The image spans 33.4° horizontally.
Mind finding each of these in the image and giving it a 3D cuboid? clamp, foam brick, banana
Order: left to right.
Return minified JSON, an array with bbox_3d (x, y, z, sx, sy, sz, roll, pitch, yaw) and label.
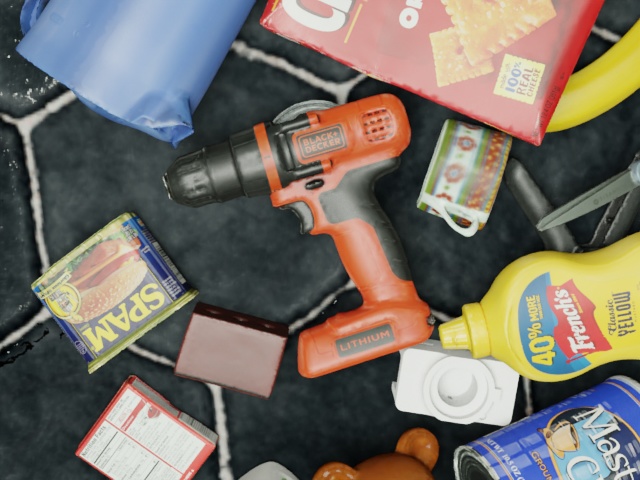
[{"bbox_3d":[-0.068,0.085,0.834,0.078,0.053,0.051,15,97,-3],"label":"foam brick"},{"bbox_3d":[0.197,0.009,0.828,0.120,0.039,0.171,4,93,0],"label":"clamp"},{"bbox_3d":[0.208,-0.131,0.813,0.198,0.037,0.069,-26,97,3],"label":"banana"}]

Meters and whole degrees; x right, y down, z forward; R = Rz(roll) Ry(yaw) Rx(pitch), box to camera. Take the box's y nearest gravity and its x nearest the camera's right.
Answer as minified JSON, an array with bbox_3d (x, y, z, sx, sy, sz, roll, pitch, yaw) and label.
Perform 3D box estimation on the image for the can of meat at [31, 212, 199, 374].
[{"bbox_3d":[-0.160,0.039,0.827,0.102,0.057,0.084,-36,92,4],"label":"can of meat"}]

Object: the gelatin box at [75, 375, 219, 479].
[{"bbox_3d":[-0.138,0.164,0.855,0.089,0.030,0.073,36,97,-3],"label":"gelatin box"}]

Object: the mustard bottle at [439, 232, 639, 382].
[{"bbox_3d":[0.183,0.054,0.787,0.191,0.058,0.096,-11,104,3],"label":"mustard bottle"}]

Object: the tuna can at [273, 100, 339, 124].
[{"bbox_3d":[-0.002,-0.065,0.824,0.086,0.034,0.086,0,97,0],"label":"tuna can"}]

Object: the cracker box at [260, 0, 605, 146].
[{"bbox_3d":[0.087,-0.182,0.745,0.213,0.072,0.164,23,99,0],"label":"cracker box"}]

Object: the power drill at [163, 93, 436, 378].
[{"bbox_3d":[-0.005,0.001,0.781,0.184,0.057,0.187,-17,94,1],"label":"power drill"}]

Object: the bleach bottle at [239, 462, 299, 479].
[{"bbox_3d":[-0.032,0.241,0.751,0.068,0.251,0.102,-39,95,4],"label":"bleach bottle"}]

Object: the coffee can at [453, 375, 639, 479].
[{"bbox_3d":[0.186,0.175,0.799,0.140,0.103,0.103,-21,96,-14],"label":"coffee can"}]

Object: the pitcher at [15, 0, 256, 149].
[{"bbox_3d":[-0.109,-0.203,0.770,0.149,0.145,0.243,31,92,-15],"label":"pitcher"}]

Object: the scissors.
[{"bbox_3d":[0.246,-0.072,0.802,0.201,0.016,0.096,-11,95,-16],"label":"scissors"}]
